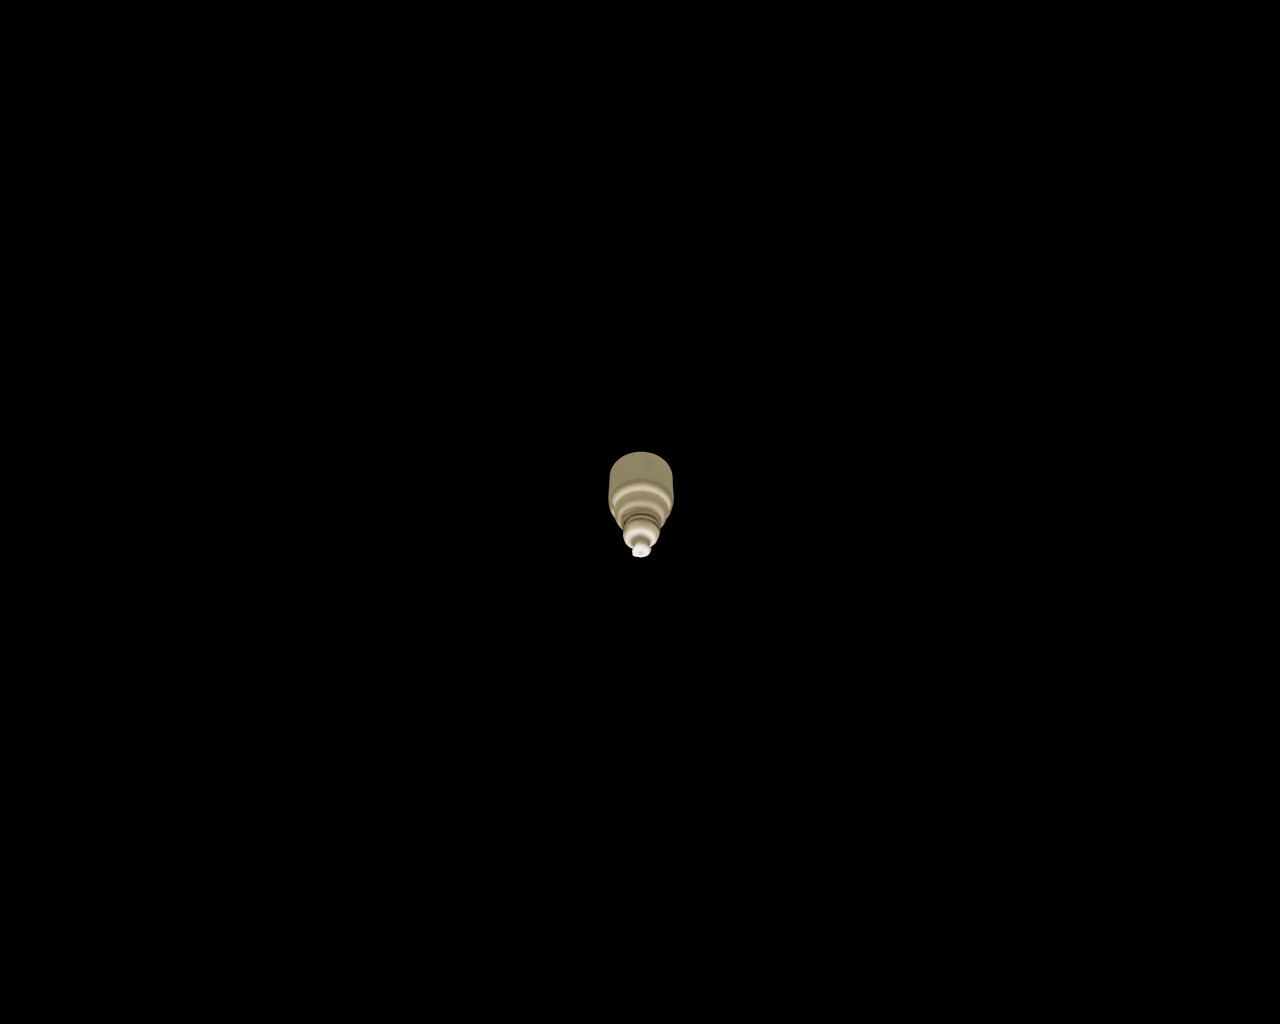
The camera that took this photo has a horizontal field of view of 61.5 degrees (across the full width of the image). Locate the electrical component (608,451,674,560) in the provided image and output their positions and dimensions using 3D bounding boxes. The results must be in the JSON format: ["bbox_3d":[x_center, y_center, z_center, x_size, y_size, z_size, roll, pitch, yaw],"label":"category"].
[{"bbox_3d":[0.001,-0.003,0.650,0.040,0.040,0.078,0,42,0],"label":"electrical component"}]
